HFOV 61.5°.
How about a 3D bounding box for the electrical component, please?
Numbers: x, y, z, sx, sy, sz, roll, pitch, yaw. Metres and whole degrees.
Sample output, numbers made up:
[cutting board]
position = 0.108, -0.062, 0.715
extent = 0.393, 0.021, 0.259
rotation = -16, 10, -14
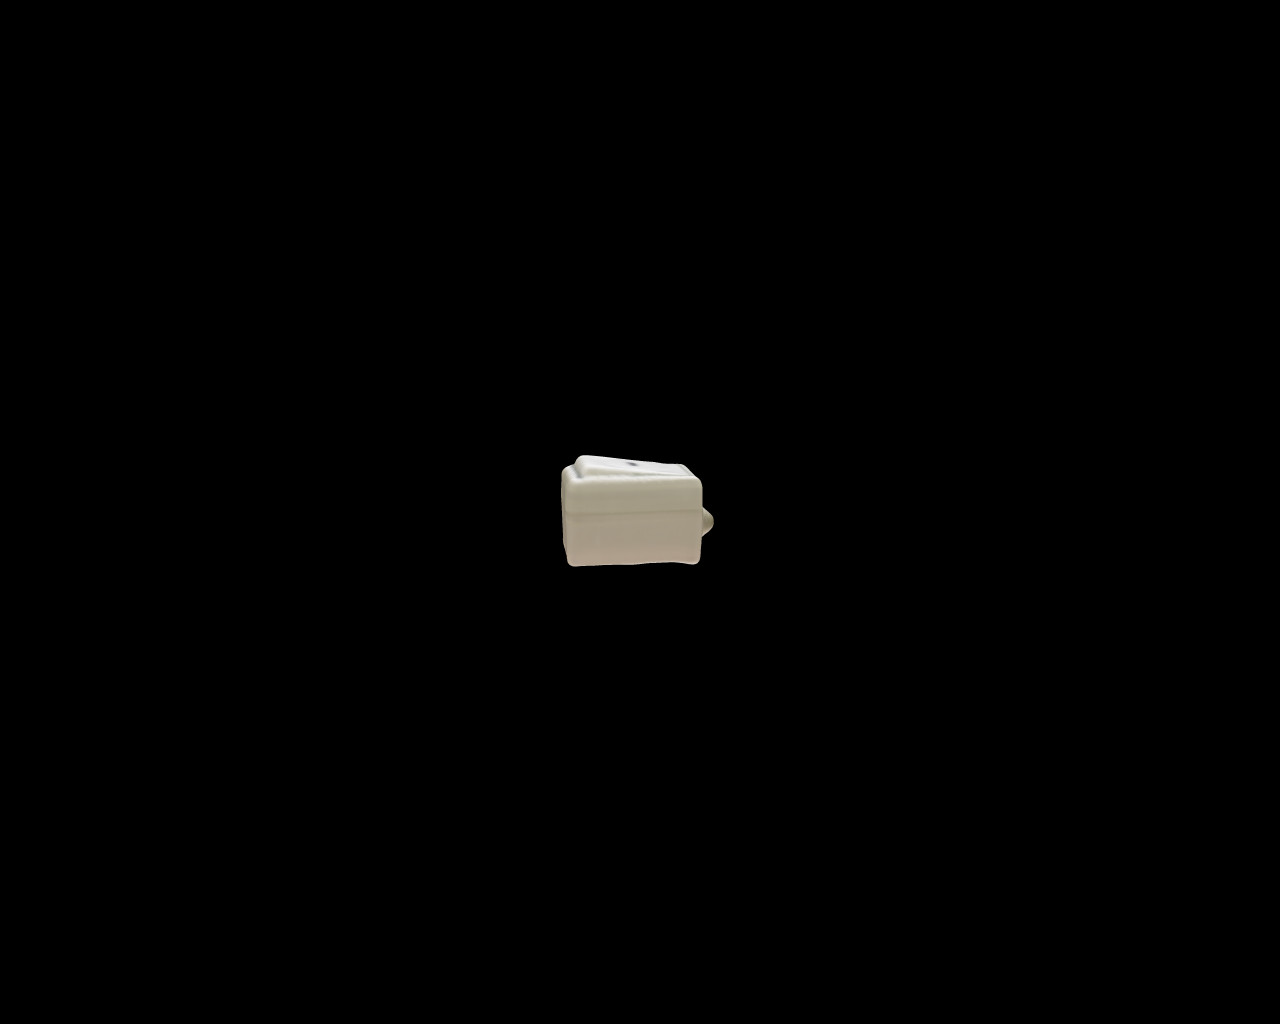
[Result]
[electrical component]
position = 0.001, -0.003, 0.650
extent = 0.096, 0.061, 0.062
rotation = -1, 12, -7
